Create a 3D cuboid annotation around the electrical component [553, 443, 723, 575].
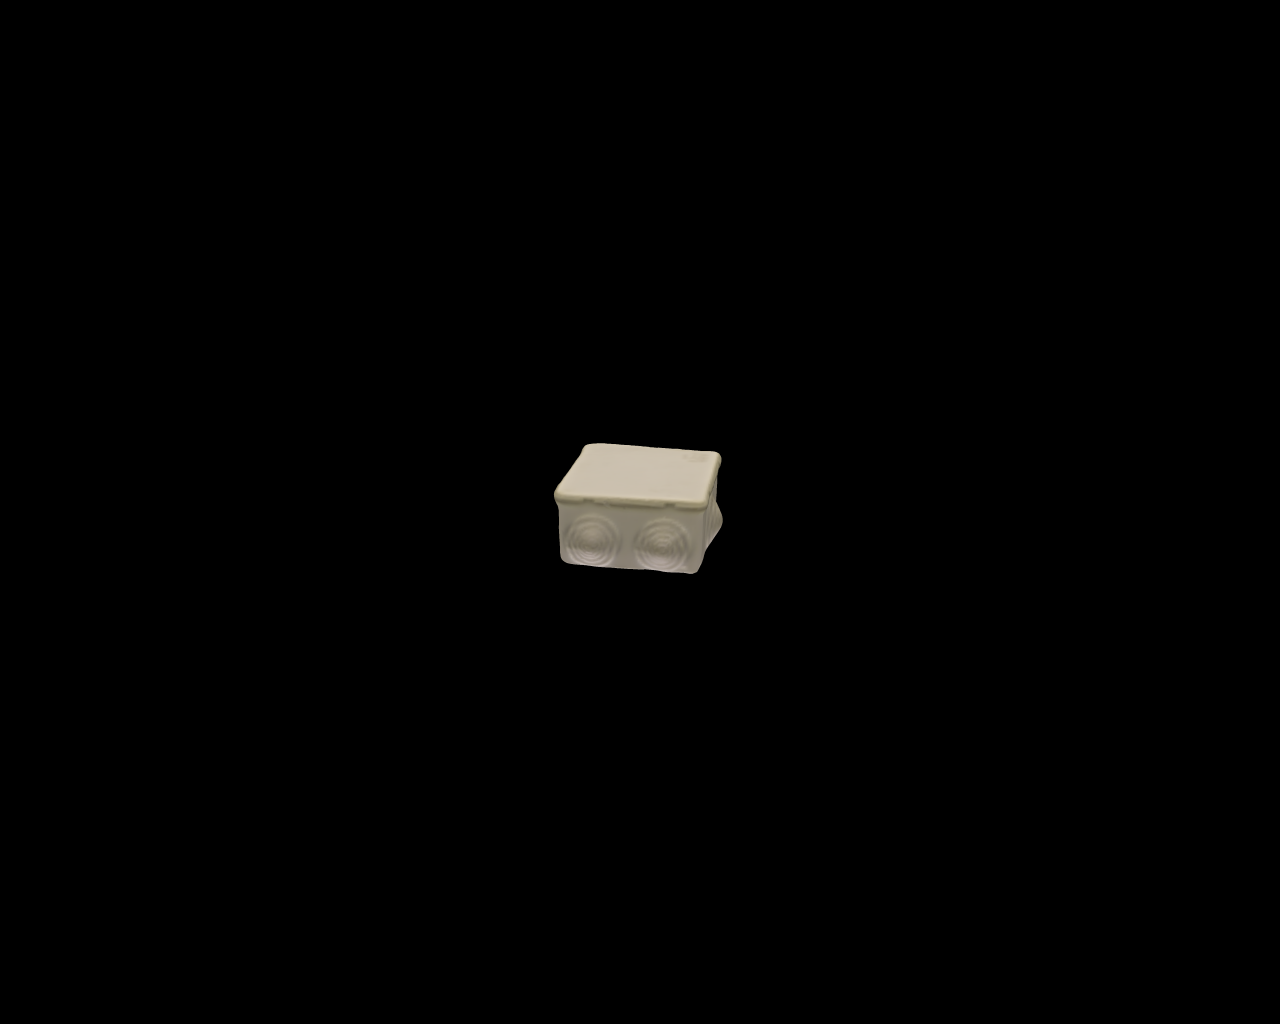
[{"bbox_3d":[0.001,-0.003,0.650,0.100,0.048,0.100,4,24,9],"label":"electrical component"}]
